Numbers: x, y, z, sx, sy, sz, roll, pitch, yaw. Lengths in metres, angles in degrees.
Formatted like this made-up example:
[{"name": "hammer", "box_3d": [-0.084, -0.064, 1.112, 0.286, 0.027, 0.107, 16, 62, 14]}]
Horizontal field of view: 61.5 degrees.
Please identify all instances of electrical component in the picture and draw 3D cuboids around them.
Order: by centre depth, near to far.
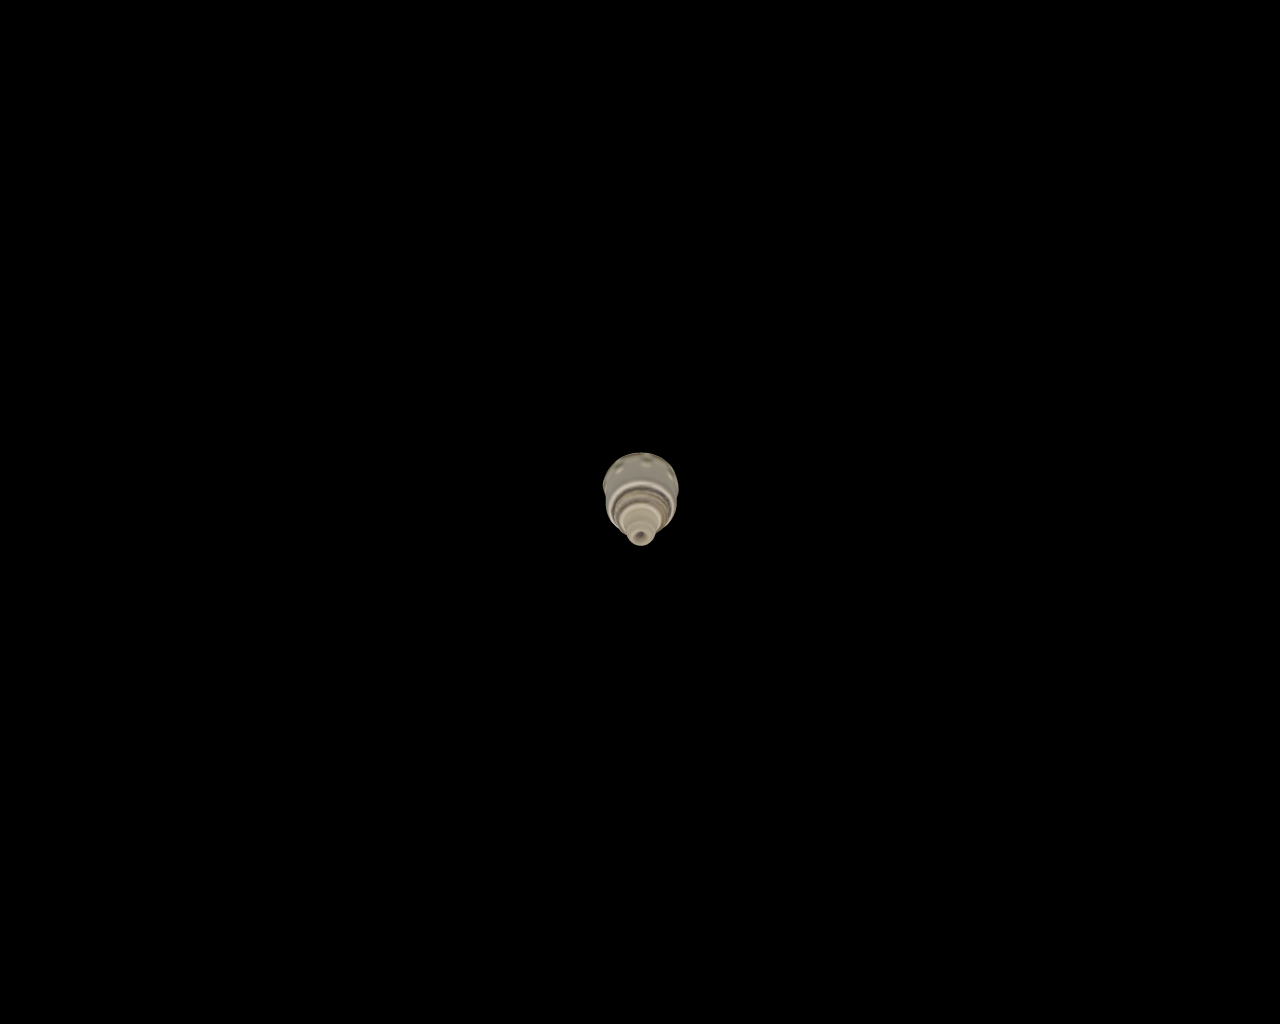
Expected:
[{"name": "electrical component", "box_3d": [0.001, -0.003, 0.650, 0.048, 0.048, 0.062, 0, 36, 0]}]
